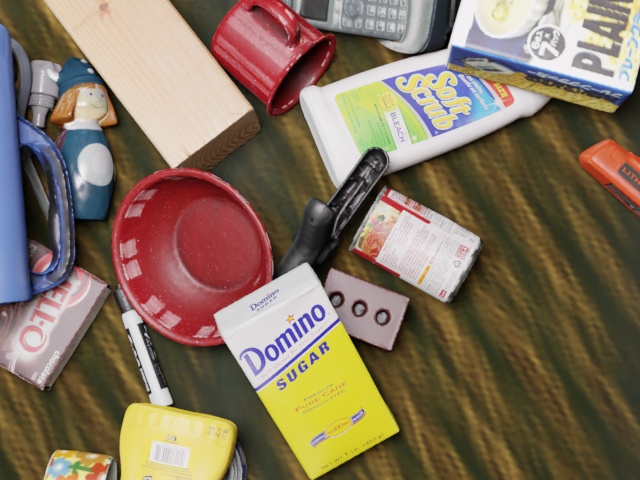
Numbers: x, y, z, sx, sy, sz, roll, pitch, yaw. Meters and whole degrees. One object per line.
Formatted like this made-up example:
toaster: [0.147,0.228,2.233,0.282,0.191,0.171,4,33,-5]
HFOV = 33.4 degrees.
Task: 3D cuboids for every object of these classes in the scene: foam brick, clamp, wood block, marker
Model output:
foam brick: [0.035,0.063,0.960,0.078,0.051,0.053,20,83,4]
clamp: [-0.006,0.001,0.921,0.039,0.120,0.172,39,123,14]
wood block: [-0.153,-0.163,0.976,0.091,0.090,0.206,-37,83,-3]
marker: [-0.163,0.096,0.976,0.020,0.020,0.121,-21,82,-2]

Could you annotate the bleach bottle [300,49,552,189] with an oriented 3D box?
bleach bottle: [0.115,-0.135,0.980,0.250,0.068,0.102,-23,89,-4]

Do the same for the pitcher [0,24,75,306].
pitcher: [-0.302,-0.061,0.898,0.145,0.149,0.243,-2,89,14]

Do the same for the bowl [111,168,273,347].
bowl: [-0.104,0.011,0.949,0.162,0.055,0.162,6,106,22]

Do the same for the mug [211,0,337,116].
mug: [-0.044,-0.178,0.965,0.081,0.117,0.093,41,73,11]

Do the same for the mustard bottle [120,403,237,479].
mustard bottle: [-0.134,0.239,0.900,0.096,0.058,0.191,11,83,5]

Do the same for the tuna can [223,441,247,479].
tuna can: [-0.109,0.207,0.952,0.086,0.034,0.086,0,82,1]

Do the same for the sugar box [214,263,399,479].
sugar box: [-0.009,0.115,0.910,0.093,0.048,0.176,-30,121,-2]

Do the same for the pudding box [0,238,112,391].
pudding box: [-0.257,0.067,0.972,0.090,0.039,0.113,29,83,5]

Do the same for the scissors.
scissors: [-0.271,-0.102,0.987,0.096,0.016,0.202,-42,80,32]

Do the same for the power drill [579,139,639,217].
power drill: [0.324,-0.118,0.960,0.184,0.057,0.188,43,94,5]

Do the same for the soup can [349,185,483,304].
soup can: [0.086,0.004,0.958,0.102,0.068,0.068,29,84,4]
